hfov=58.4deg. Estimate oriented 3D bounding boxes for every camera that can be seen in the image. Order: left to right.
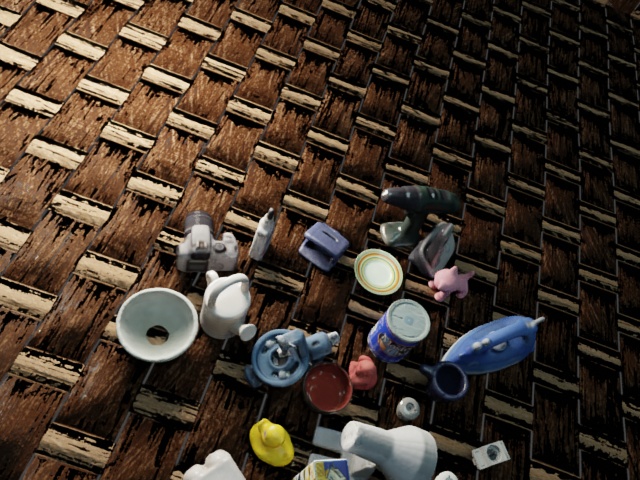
[{"bbox_3d":[-0.266,-0.003,1.346,0.143,0.100,0.136,1,59,-17],"label":"camera"}]

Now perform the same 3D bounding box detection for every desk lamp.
[{"bbox_3d":[0.099,0.422,1.125,0.203,0.213,0.118,17,56,-6],"label":"desk lamp"}]

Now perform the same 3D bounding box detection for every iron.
[{"bbox_3d":[0.419,0.247,1.377,0.259,0.141,0.118,-15,64,-25],"label":"iron"}]

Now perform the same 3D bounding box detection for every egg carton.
[{"bbox_3d":[-0.188,0.485,1.085,0.107,0.069,0.150,-29,71,-30],"label":"egg carton"}]

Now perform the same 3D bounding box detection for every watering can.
[{"bbox_3d":[-0.193,0.136,1.225,0.172,0.194,0.101,37,56,7],"label":"watering can"}]

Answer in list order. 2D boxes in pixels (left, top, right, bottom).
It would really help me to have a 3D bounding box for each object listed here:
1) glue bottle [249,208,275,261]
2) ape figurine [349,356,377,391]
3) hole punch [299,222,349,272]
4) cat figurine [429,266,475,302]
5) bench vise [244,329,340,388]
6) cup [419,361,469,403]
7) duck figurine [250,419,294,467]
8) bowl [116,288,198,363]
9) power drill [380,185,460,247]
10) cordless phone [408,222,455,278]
[{"bbox_3d":[-0.130,-0.023,1.356,0.037,0.173,0.078,24,55,-1],"label":"glue bottle"},{"bbox_3d":[0.098,0.294,1.278,0.078,0.092,0.076,-34,73,-31],"label":"ape figurine"},{"bbox_3d":[0.013,0.005,1.433,0.108,0.091,0.101,35,56,6],"label":"hole punch"},{"bbox_3d":[0.335,0.104,1.455,0.128,0.117,0.067,-10,62,-22],"label":"cat figurine"},{"bbox_3d":[-0.053,0.219,1.201,0.208,0.219,0.121,-35,74,-31],"label":"bench vise"},{"bbox_3d":[0.267,0.328,1.308,0.118,0.095,0.092,27,55,1],"label":"cup"},{"bbox_3d":[-0.092,0.404,1.155,0.104,0.086,0.078,45,57,12],"label":"duck figurine"},{"bbox_3d":[-0.344,0.191,1.216,0.168,0.074,0.167,8,57,-12],"label":"bowl"},{"bbox_3d":[0.234,-0.066,1.474,0.230,0.208,0.075,-5,61,-20],"label":"power drill"},{"bbox_3d":[0.316,0.001,1.472,0.094,0.185,0.148,35,56,7],"label":"cordless phone"}]
